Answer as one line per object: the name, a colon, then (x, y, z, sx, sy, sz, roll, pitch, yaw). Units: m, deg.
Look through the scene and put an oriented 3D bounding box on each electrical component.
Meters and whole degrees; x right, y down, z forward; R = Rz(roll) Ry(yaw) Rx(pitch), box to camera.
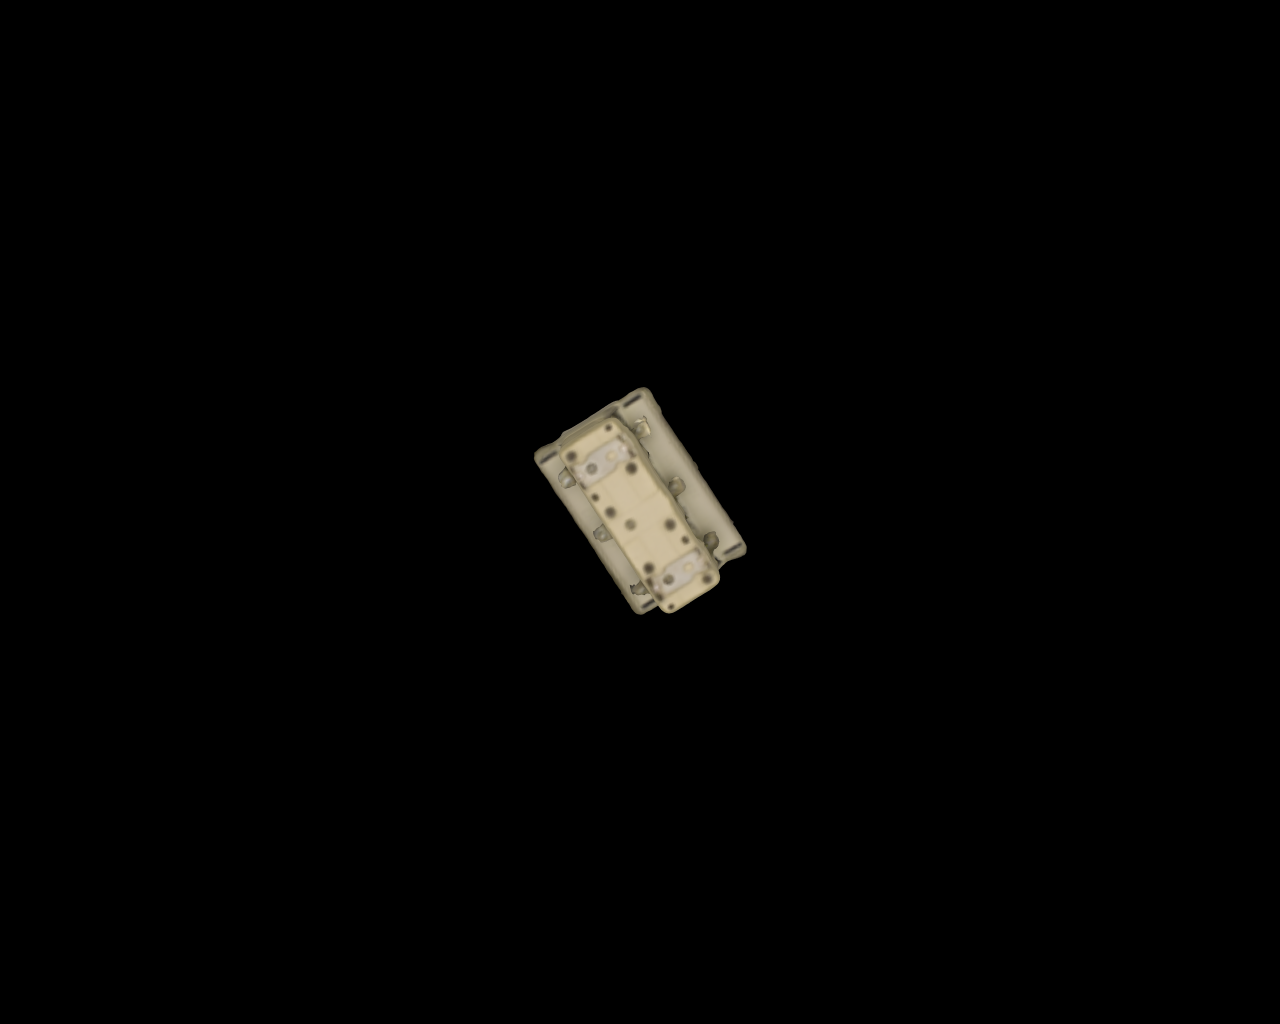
electrical component: (0.001, -0.003, 0.650, 0.079, 0.121, 0.063, -31, 11, 7)
